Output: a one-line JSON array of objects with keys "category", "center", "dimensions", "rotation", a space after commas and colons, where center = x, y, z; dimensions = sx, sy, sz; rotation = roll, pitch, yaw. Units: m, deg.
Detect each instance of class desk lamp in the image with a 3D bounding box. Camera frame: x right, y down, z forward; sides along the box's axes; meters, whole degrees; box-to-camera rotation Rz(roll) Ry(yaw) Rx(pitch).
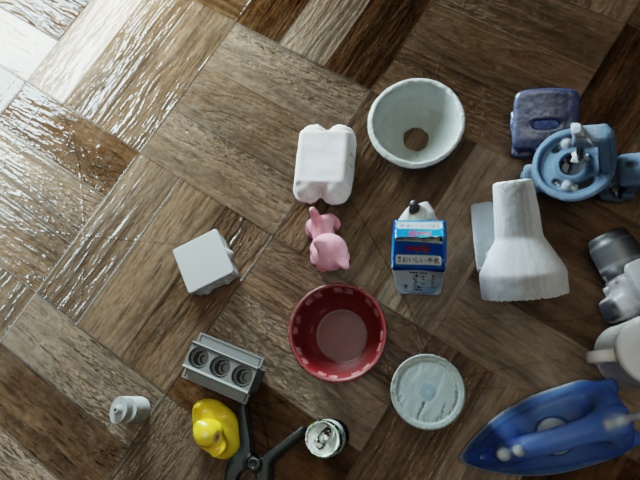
[{"category": "desk lamp", "center": [0.287, 0.007, 0.859], "dimensions": [0.117, 0.214, 0.203], "rotation": [-6, 74, 9]}]

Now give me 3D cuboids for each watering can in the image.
[{"category": "watering can", "center": [0.467, 0.152, 0.797], "dimensions": [0.173, 0.194, 0.101], "rotation": [-29, 72, 1]}]

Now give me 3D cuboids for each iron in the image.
[{"category": "iron", "center": [0.326, 0.282, 0.814], "dimensions": [0.258, 0.141, 0.118], "rotation": [-20, 72, 4]}]

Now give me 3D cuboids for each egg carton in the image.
[{"category": "egg carton", "center": [0.010, -0.135, 1.023], "dimensions": [0.107, 0.069, 0.150], "rotation": [2, 75, 11]}]

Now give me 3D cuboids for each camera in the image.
[{"category": "camera", "center": [0.487, 0.043, 0.873], "dimensions": [0.143, 0.101, 0.136], "rotation": [-22, 72, 3]}]

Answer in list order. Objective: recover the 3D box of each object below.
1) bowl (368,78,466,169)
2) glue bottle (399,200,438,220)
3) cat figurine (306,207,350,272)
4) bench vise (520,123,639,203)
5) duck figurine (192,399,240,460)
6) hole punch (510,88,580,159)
[{"category": "bowl", "center": [0.169, -0.194, 1.009], "dimensions": [0.167, 0.075, 0.167], "rotation": [-3, 74, 9]}, {"category": "glue bottle", "center": [0.153, -0.031, 0.914], "dimensions": [0.078, 0.173, 0.037], "rotation": [-31, 71, 1]}, {"category": "cat figurine", "center": [0.009, 0.003, 0.959], "dimensions": [0.067, 0.118, 0.127], "rotation": [-21, 72, 4]}, {"category": "bench vise", "center": [0.425, -0.132, 0.870], "dimensions": [0.207, 0.220, 0.121], "rotation": [-15, 72, 6]}, {"category": "duck figurine", "center": [-0.177, 0.306, 0.925], "dimensions": [0.077, 0.086, 0.104], "rotation": [-35, 72, -1]}, {"category": "hole punch", "center": [0.378, -0.194, 0.963], "dimensions": [0.108, 0.091, 0.101], "rotation": [1, 75, 10]}]
